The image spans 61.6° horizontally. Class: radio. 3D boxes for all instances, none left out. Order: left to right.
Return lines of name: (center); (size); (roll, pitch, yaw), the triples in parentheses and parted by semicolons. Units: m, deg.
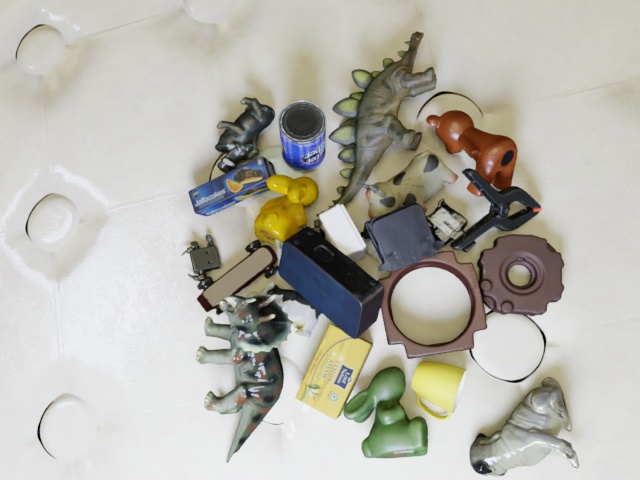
radio: (0.019, 0.083, 1.095); (0.230, 0.131, 0.073); (37, 54, 23)

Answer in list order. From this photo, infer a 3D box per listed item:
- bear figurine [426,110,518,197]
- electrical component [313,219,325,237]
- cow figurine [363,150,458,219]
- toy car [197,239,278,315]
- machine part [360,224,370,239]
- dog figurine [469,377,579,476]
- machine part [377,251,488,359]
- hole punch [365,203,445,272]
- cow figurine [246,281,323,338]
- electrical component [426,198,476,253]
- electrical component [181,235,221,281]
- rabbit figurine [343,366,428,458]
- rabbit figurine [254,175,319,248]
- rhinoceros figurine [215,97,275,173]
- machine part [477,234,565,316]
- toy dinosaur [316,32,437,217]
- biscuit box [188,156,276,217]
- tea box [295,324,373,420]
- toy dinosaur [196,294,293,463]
bear figurine: (0.315, -0.193, 1.144); (0.196, 0.120, 0.131); (37, 132, 40)
electrical component: (-0.002, -0.004, 1.181); (0.021, 0.063, 0.094); (-11, 76, 9)
cow figurine: (0.180, -0.110, 1.140); (0.195, 0.085, 0.127); (-44, 101, 1)
toy car: (-0.183, 0.085, 1.204); (0.202, 0.053, 0.089); (-39, 84, -3)
machine part: (0.157, -0.006, 1.144); (0.139, 0.084, 0.039); (17, 111, 7)
dog figurine: (0.374, 0.355, 1.024); (0.191, 0.121, 0.172); (-13, 42, 25)
machine part: (0.225, 0.132, 1.097); (0.201, 0.087, 0.201); (-12, 75, 8)
hole punch: (0.159, -0.008, 1.070); (0.142, 0.092, 0.115); (-22, 100, -6)
cow figurine: (-0.073, 0.137, 1.163); (0.167, 0.068, 0.098); (30, 80, 12)
electrical component: (0.278, -0.023, 1.138); (0.119, 0.047, 0.075); (43, 90, 15)
electrical component: (-0.273, 0.046, 1.237); (0.078, 0.045, 0.102); (-18, 77, -22)
rabbit figurine: (0.134, 0.343, 1.075); (0.159, 0.121, 0.170); (-13, 58, 15)
rabbit figurine: (-0.070, -0.078, 1.179); (0.122, 0.162, 0.173); (28, 67, 27)
rhinoceros figurine: (-0.182, -0.243, 1.266); (0.112, 0.073, 0.190); (36, 85, 5)
machine part: (0.406, 0.071, 1.090); (0.179, 0.056, 0.179); (-2, 77, 9)
toy dinosaur: (0.128, -0.256, 1.194); (0.199, 0.105, 0.471); (18, 84, 21)
biscuit box: (-0.199, -0.119, 1.233); (0.203, 0.059, 0.063); (-23, 77, 14)
tea box: (0.032, 0.271, 1.115); (0.098, 0.068, 0.169); (23, 83, 15)
toy dinosaur: (-0.140, 0.271, 1.101); (0.192, 0.131, 0.404); (-5, 109, 9)
